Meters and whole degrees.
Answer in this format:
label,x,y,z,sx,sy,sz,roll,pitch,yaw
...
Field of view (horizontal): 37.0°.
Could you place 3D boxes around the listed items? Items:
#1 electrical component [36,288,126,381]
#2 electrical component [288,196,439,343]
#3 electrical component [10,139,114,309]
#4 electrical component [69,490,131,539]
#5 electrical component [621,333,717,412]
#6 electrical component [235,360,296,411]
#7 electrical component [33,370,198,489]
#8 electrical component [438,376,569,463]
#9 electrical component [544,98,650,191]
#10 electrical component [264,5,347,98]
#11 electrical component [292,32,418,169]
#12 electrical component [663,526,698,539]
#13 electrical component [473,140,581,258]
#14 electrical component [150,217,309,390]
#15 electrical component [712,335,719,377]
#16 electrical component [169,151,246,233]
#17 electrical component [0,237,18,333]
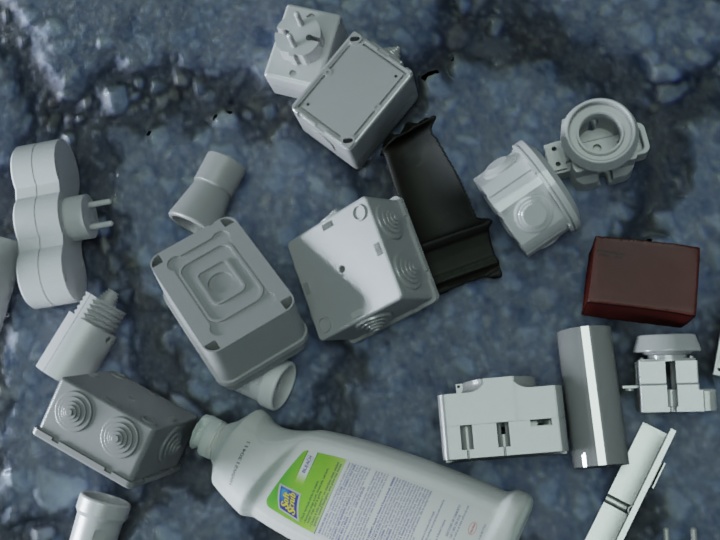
label,x,y,z,sx,sy,sz,roll,pitch,yaw
electrical component,-0.217,0.052,0.856,0.043,0.043,0.081,28,83,14
electrical component,0.000,0.000,0.814,0.100,0.048,0.099,-29,72,32
electrical component,-0.237,-0.041,0.876,0.074,0.052,0.138,-9,76,6
electrical component,-0.201,0.197,0.822,0.040,0.040,0.046,15,85,12
electrical component,0.225,0.075,0.784,0.066,0.048,0.055,-2,84,8
electrical component,-0.078,0.082,0.831,0.046,0.040,0.040,20,81,18
electrical component,-0.180,0.116,0.808,0.100,0.100,0.048,26,95,13
electrical component,0.105,0.109,0.791,0.089,0.050,0.055,-6,77,7
electrical component,0.182,-0.097,0.824,0.078,0.057,0.058,-13,75,5
electrical component,-0.047,-0.181,0.868,0.047,0.076,0.065,15,80,12
electrical component,0.002,-0.138,0.858,0.062,0.061,0.096,38,85,15
electrical component,0.225,0.217,0.749,0.083,0.047,0.075,-1,77,8
electrical component,0.127,-0.053,0.812,0.051,0.080,0.080,-35,74,5
electrical component,-0.099,0.025,0.815,0.078,0.057,0.113,-31,53,-12
electrical component,0.307,0.024,0.774,0.079,0.063,0.121,12,79,11
electrical component,-0.121,-0.063,0.871,0.044,0.044,0.065,23,76,13
electrical component,-0.311,0.007,0.858,0.044,0.079,0.077,13,85,25
